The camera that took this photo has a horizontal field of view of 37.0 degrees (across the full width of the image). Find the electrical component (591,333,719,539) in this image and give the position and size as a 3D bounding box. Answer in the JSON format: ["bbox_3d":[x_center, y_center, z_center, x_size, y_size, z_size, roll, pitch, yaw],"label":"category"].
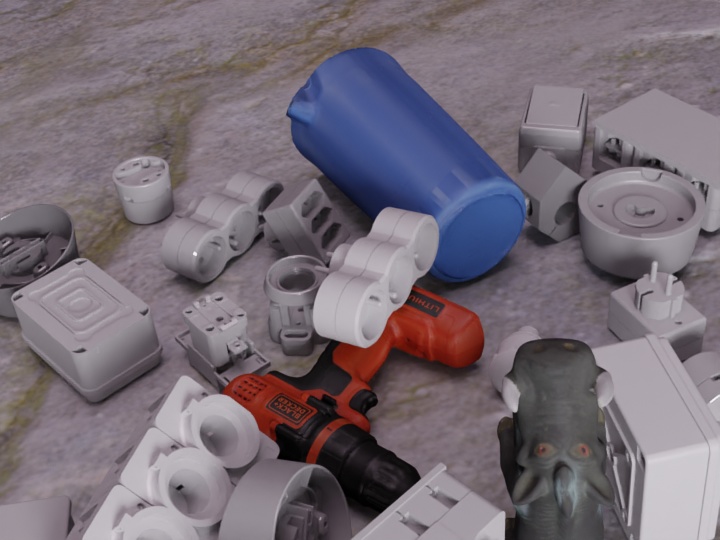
[{"bbox_3d":[0.197,0.119,0.729,0.056,0.108,0.108,-12,39,-4],"label":"electrical component"}]

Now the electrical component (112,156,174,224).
[{"bbox_3d":[-0.213,-0.078,1.063,0.055,0.047,0.055,-3,39,2],"label":"electrical component"}]

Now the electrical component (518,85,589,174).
[{"bbox_3d":[0.195,-0.140,1.084,0.062,0.061,0.096,6,40,14],"label":"electrical component"}]

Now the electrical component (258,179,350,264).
[{"bbox_3d":[-0.062,-0.038,0.991,0.077,0.065,0.047,-12,29,41],"label":"electrical component"}]

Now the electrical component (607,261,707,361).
[{"bbox_3d":[0.238,0.028,0.861,0.047,0.076,0.065,-20,41,-17],"label":"electrical component"}]

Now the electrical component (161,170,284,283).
[{"bbox_3d":[-0.140,-0.047,1.013,0.074,0.052,0.138,20,45,28],"label":"electrical component"}]

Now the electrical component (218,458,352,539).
[{"bbox_3d":[-0.046,0.174,0.700,0.064,0.099,0.099,10,41,27],"label":"electrical component"}]

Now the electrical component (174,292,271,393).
[{"bbox_3d":[-0.114,0.056,0.875,0.042,0.063,0.081,-30,45,-29],"label":"electrical component"}]

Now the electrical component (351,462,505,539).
[{"bbox_3d":[0.009,0.216,0.632,0.186,0.105,0.060,-34,47,-31],"label":"electrical component"}]

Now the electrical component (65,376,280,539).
[{"bbox_3d":[-0.125,0.156,0.721,0.089,0.062,0.150,40,42,-13],"label":"electrical component"}]

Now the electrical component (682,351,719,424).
[{"bbox_3d":[0.263,0.093,0.797,0.055,0.055,0.047,-12,36,-9],"label":"electrical component"}]

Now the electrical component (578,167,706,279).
[{"bbox_3d":[0.246,-0.036,0.952,0.108,0.060,0.108,-3,39,2],"label":"electrical component"}]

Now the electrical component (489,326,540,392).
[{"bbox_3d":[0.129,0.068,0.850,0.048,0.048,0.062,6,33,13],"label":"electrical component"}]

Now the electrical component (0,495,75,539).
[{"bbox_3d":[-0.235,0.205,0.717,0.100,0.048,0.099,-8,39,-4],"label":"electrical component"}]

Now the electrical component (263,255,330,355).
[{"bbox_3d":[-0.051,0.025,0.912,0.058,0.057,0.078,1,39,7],"label":"electrical component"}]

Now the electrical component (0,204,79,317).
[{"bbox_3d":[-0.301,-0.007,0.972,0.099,0.064,0.099,-3,39,2],"label":"electrical component"}]

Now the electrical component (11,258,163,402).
[{"bbox_3d":[-0.228,0.049,0.901,0.078,0.057,0.113,-33,47,-30],"label":"electrical component"}]

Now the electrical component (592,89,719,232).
[{"bbox_3d":[0.307,-0.104,1.027,0.089,0.061,0.150,-28,44,-26],"label":"electrical component"}]

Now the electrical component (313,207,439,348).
[{"bbox_3d":[0.000,0.000,0.851,0.074,0.052,0.138,13,44,28],"label":"electrical component"}]
